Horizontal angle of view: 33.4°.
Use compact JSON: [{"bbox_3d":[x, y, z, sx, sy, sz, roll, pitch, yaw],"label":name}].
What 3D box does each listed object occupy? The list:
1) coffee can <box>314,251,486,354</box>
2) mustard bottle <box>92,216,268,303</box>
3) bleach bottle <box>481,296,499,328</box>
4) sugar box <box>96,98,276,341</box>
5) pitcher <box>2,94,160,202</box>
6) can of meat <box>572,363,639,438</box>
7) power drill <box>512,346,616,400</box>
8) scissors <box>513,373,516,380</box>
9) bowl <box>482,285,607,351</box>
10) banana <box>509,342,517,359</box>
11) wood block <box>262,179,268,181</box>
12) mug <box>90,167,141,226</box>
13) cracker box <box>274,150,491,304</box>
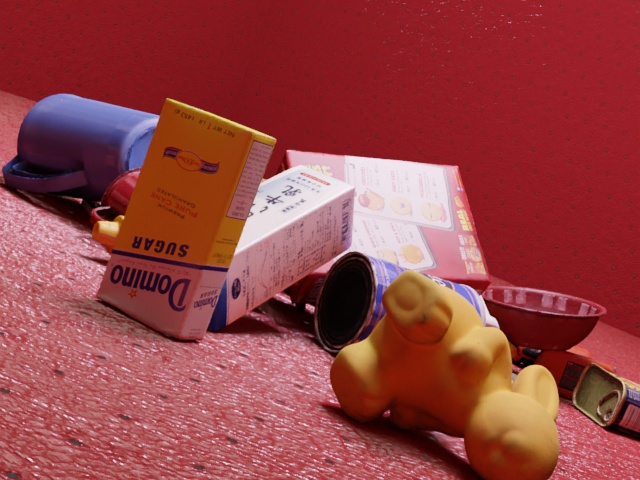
[{"bbox_3d":[0.080,0.078,1.066,0.140,0.103,0.103,18,6,-30],"label":"coffee can"},{"bbox_3d":[-0.143,0.014,1.095,0.191,0.058,0.096,18,10,-33],"label":"mustard bottle"},{"bbox_3d":[0.137,0.039,1.295,0.102,0.068,0.251,6,36,-13],"label":"bleach bottle"},{"bbox_3d":[-0.110,-0.016,0.863,0.093,0.176,0.048,23,4,28],"label":"sugar box"},{"bbox_3d":[-0.267,-0.100,1.300,0.144,0.149,0.243,28,-10,-41],"label":"pitcher"},{"bbox_3d":[0.358,0.193,1.246,0.084,0.057,0.102,22,5,-14],"label":"can of meat"},{"bbox_3d":[0.292,0.154,1.403,0.184,0.057,0.187,17,6,-7],"label":"power drill"},{"bbox_3d":[0.192,0.150,1.262,0.096,0.016,0.202,17,5,-34],"label":"scissors"},{"bbox_3d":[0.268,0.099,1.316,0.162,0.055,0.162,7,8,-1],"label":"bowl"},{"bbox_3d":[0.138,0.111,1.296,0.197,0.037,0.069,11,21,-3],"label":"banana"},{"bbox_3d":[-0.119,-0.038,1.402,0.090,0.091,0.206,18,-4,-40],"label":"wood block"},{"bbox_3d":[-0.192,-0.023,1.166,0.117,0.093,0.082,-1,23,-38],"label":"mug"},{"bbox_3d":[0.064,-0.008,1.176,0.213,0.072,0.164,3,55,-20],"label":"cracker box"}]
